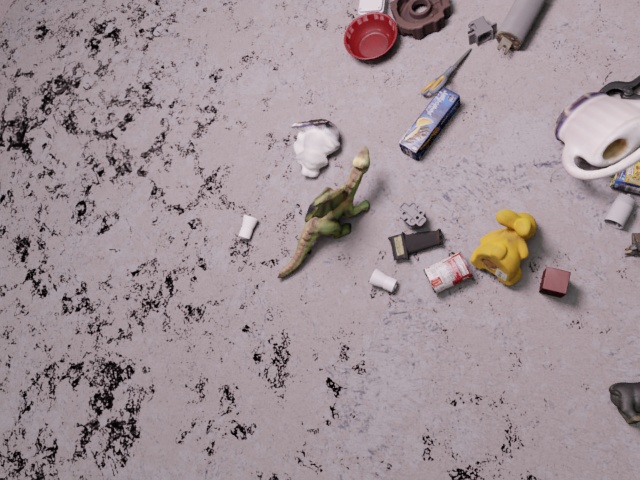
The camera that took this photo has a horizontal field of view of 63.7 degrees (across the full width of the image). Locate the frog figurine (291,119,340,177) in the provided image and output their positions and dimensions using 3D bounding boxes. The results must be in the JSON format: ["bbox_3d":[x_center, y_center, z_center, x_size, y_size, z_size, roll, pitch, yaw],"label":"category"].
[{"bbox_3d":[-0.008,-0.263,1.476,0.137,0.124,0.157,-5,108,8],"label":"frog figurine"}]

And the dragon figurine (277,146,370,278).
[{"bbox_3d":[0.004,-0.067,1.323,0.123,0.240,0.411,38,86,18],"label":"dragon figurine"}]

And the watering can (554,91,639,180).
[{"bbox_3d":[0.703,-0.277,1.194,0.346,0.102,0.229,-38,42,9],"label":"watering can"}]
